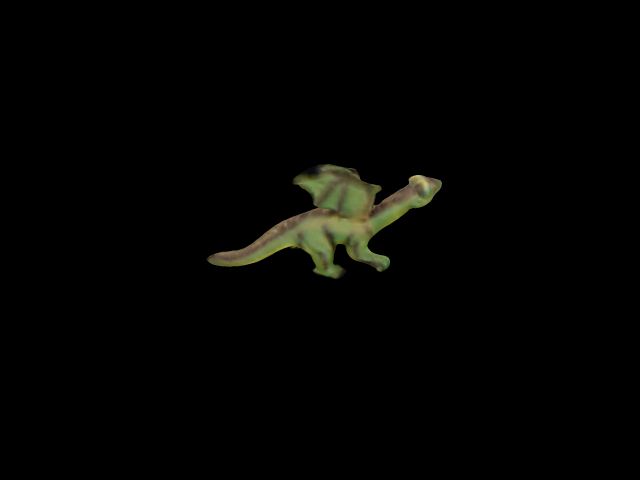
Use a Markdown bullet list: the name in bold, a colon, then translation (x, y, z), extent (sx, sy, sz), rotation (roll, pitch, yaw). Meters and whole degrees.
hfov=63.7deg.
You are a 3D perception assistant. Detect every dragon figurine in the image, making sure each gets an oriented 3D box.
- **dragon figurine**: translation (0.003, -0.043, 0.850), extent (0.411, 0.125, 0.237), rotation (-8, -39, -6)
